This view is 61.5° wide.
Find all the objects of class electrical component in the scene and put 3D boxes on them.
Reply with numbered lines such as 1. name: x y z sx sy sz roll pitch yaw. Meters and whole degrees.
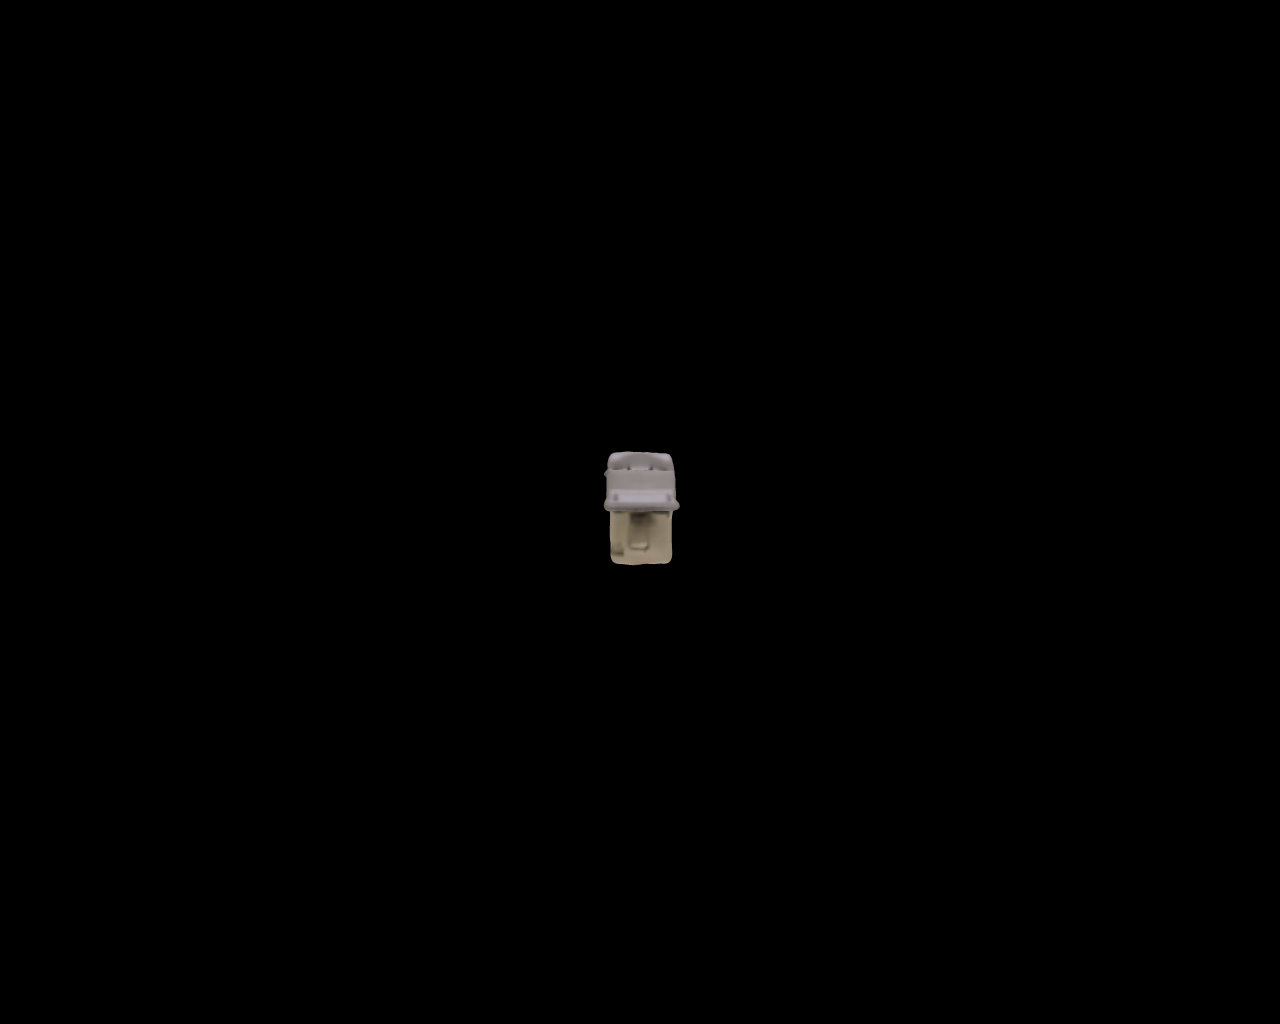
1. electrical component: 0.001 -0.003 0.650 0.042 0.063 0.081 0 17 0
